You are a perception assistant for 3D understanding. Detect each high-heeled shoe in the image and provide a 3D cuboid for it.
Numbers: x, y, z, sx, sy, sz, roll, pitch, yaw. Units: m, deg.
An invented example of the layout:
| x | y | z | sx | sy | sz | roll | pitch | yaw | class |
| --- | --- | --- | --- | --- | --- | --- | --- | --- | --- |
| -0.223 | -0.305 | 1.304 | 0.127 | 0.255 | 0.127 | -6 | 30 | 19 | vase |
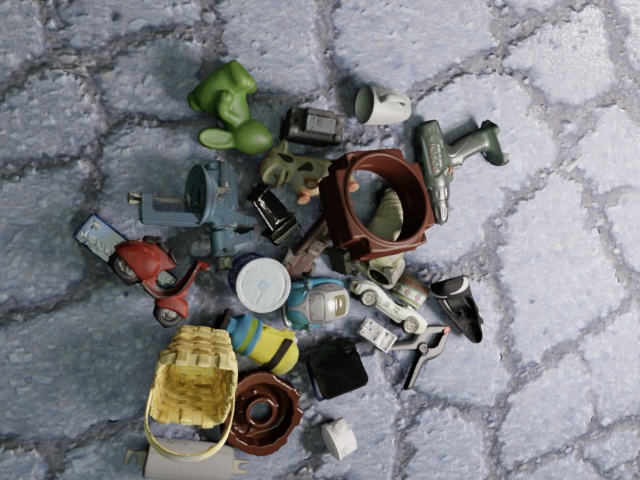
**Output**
| x | y | z | sx | sy | sz | roll | pitch | yaw | class |
| --- | --- | --- | --- | --- | --- | --- | --- | --- | --- |
| 0.302 | 0.156 | 1.156 | 0.086 | 0.248 | 0.145 | -19 | 76 | 23 | high-heeled shoe |

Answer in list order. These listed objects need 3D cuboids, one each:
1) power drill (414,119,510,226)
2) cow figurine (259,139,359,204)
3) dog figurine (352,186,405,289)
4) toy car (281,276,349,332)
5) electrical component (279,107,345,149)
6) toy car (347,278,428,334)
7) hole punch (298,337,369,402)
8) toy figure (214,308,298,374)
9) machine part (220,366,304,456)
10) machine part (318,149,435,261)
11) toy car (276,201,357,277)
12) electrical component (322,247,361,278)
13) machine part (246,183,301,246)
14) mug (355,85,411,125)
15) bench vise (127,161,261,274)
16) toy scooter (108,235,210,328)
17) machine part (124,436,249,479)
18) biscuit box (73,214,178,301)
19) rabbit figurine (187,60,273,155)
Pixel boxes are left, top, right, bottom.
| x | y | z | sx | sy | sz | roll | pitch | yaw | class |
| --- | --- | --- | --- | --- | --- | --- | --- | --- | --- |
| 0.313 | -0.168 | 1.206 | 0.207 | 0.086 | 0.231 | -20 | 96 | -6 | power drill |
| -0.031 | -0.138 | 1.092 | 0.195 | 0.085 | 0.127 | 1 | 49 | -29 | cow figurine |
| 0.159 | -0.011 | 1.163 | 0.190 | 0.121 | 0.172 | -49 | 138 | -25 | dog figurine |
| 0.005 | 0.131 | 1.098 | 0.161 | 0.103 | 0.109 | -4 | 97 | -38 | toy car |
| -0.015 | -0.224 | 1.075 | 0.115 | 0.134 | 0.058 | 4 | 91 | -14 | electrical component |
| 0.144 | 0.142 | 1.170 | 0.201 | 0.073 | 0.056 | 35 | 87 | -15 | toy car |
| 0.031 | 0.278 | 1.150 | 0.142 | 0.092 | 0.116 | -16 | 67 | -12 | hole punch |
| -0.128 | 0.207 | 1.091 | 0.180 | 0.082 | 0.089 | 27 | 70 | -18 | toy figure |
| -0.126 | 0.353 | 1.115 | 0.179 | 0.056 | 0.179 | -1 | 94 | -16 | machine part |
| 0.111 | -0.069 | 1.030 | 0.201 | 0.087 | 0.201 | -9 | 80 | -27 | machine part |
| -0.002 | -0.003 | 1.097 | 0.202 | 0.053 | 0.089 | -48 | 129 | 10 | toy car |
| 0.044 | 0.046 | 1.143 | 0.021 | 0.094 | 0.063 | -45 | 140 | -37 | electrical component |
| -0.097 | -0.053 | 1.095 | 0.084 | 0.039 | 0.138 | -35 | 125 | -7 | machine part |
| 0.144 | -0.286 | 1.136 | 0.107 | 0.109 | 0.080 | -2 | 83 | -28 | mug |
| -0.240 | -0.048 | 1.018 | 0.240 | 0.129 | 0.223 | 2 | 85 | -33 | bench vise |
| -0.283 | 0.057 | 0.981 | 0.135 | 0.075 | 0.183 | -41 | 106 | -12 | toy scooter |
| -0.261 | 0.438 | 1.070 | 0.243 | 0.079 | 0.079 | 13 | 89 | -15 | machine part |
| -0.369 | 0.034 | 1.026 | 0.202 | 0.063 | 0.059 | 41 | 81 | -14 | biscuit box |
| -0.168 | -0.234 | 1.038 | 0.159 | 0.121 | 0.170 | -34 | 98 | -4 | rabbit figurine |
